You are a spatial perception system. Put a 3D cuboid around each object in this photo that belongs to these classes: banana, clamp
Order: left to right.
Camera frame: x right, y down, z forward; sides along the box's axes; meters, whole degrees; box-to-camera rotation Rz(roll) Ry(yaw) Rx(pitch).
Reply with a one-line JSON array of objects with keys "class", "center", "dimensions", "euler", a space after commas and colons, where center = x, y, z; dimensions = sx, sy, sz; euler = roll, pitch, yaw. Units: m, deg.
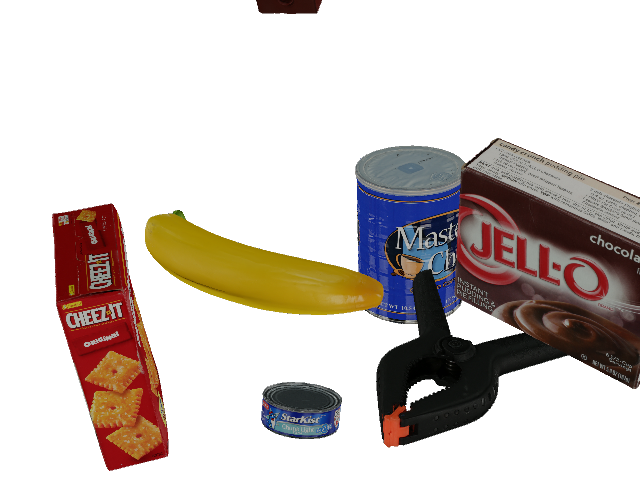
[{"class": "banana", "center": [-0.053, 0.012, 0.696], "dimensions": [0.198, 0.037, 0.069], "euler": [21, 37, 36]}, {"class": "clamp", "center": [0.100, 0.091, 0.851], "dimensions": [0.165, 0.036, 0.209], "euler": [21, 37, 35]}]

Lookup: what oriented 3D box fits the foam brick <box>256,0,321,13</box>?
[{"class": "foam brick", "center": [-0.028, -0.231, 0.876], "dimensions": [0.053, 0.051, 0.078], "euler": [3, -38, 13]}]

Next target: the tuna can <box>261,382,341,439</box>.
[{"class": "tuna can", "center": [-0.021, 0.183, 1.148], "dimensions": [0.086, 0.034, 0.086], "euler": [5, 12, -1]}]

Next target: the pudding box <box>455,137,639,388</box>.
[{"class": "pudding box", "center": [0.123, 0.010, 0.535], "dimensions": [0.114, 0.090, 0.039], "euler": [26, 50, 29]}]

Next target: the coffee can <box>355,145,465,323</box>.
[{"class": "coffee can", "center": [0.086, -0.007, 1.015], "dimensions": [0.103, 0.140, 0.103], "euler": [-2, 27, 1]}]

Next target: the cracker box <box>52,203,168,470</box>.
[{"class": "cracker box", "center": [-0.210, 0.095, 1.073], "dimensions": [0.072, 0.214, 0.164], "euler": [-12, 34, -8]}]
